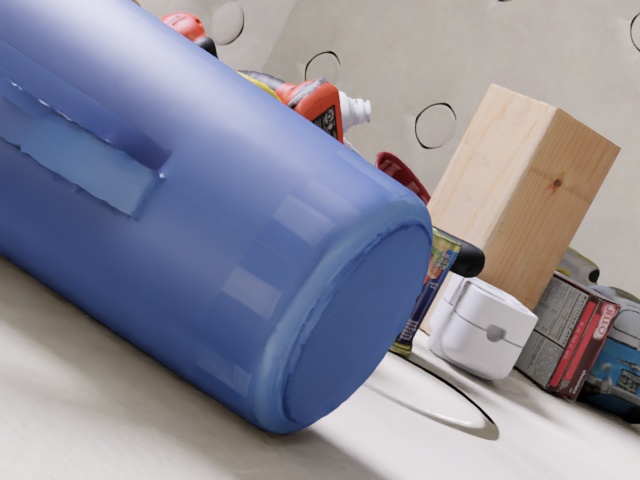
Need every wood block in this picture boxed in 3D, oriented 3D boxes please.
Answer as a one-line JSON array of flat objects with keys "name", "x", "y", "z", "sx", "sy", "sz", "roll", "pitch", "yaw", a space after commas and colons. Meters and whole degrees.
[{"name": "wood block", "x": 0.150, "y": -0.013, "z": 0.899, "sx": 0.090, "sy": 0.206, "sz": 0.090, "roll": 24, "pitch": 7, "yaw": -36}]

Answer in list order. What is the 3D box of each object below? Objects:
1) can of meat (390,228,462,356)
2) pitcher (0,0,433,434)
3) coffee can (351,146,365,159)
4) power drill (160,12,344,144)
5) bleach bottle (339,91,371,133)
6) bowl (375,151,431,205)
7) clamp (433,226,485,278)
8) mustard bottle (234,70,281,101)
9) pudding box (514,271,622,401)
[{"name": "can of meat", "x": 0.036, "y": 0.018, "z": 0.732, "sx": 0.102, "sy": 0.084, "sz": 0.057, "roll": 28, "pitch": 6, "yaw": 7}, {"name": "pitcher", "x": -0.081, "y": -0.029, "z": 0.443, "sx": 0.243, "sy": 0.145, "sz": 0.149, "roll": 33, "pitch": 45, "yaw": 24}, {"name": "coffee can", "x": 0.006, "y": -0.071, "z": 1.276, "sx": 0.102, "sy": 0.103, "sz": 0.140, "roll": 26, "pitch": 6, "yaw": -6}, {"name": "power drill", "x": -0.067, "y": -0.099, "z": 0.955, "sx": 0.188, "sy": 0.057, "sz": 0.184, "roll": 23, "pitch": -40, "yaw": 30}, {"name": "bleach bottle", "x": -0.067, "y": -0.146, "z": 1.252, "sx": 0.250, "sy": 0.068, "sz": 0.102, "roll": -3, "pitch": 12, "yaw": -9}, {"name": "bowl", "x": 0.077, "y": -0.002, "z": 1.019, "sx": 0.162, "sy": 0.055, "sz": 0.162, "roll": 49, "pitch": 23, "yaw": -30}, {"name": "clamp", "x": 0.018, "y": -0.029, "z": 0.807, "sx": 0.209, "sy": 0.036, "sz": 0.165, "roll": 24, "pitch": 2, "yaw": -28}, {"name": "mustard bottle", "x": -0.116, "y": -0.124, "z": 0.880, "sx": 0.192, "sy": 0.058, "sz": 0.096, "roll": 28, "pitch": -12, "yaw": 32}, {"name": "pudding box", "x": 0.198, "y": 0.075, "z": 0.920, "sx": 0.039, "sy": 0.090, "sz": 0.114, "roll": 23, "pitch": 7, "yaw": -25}]
